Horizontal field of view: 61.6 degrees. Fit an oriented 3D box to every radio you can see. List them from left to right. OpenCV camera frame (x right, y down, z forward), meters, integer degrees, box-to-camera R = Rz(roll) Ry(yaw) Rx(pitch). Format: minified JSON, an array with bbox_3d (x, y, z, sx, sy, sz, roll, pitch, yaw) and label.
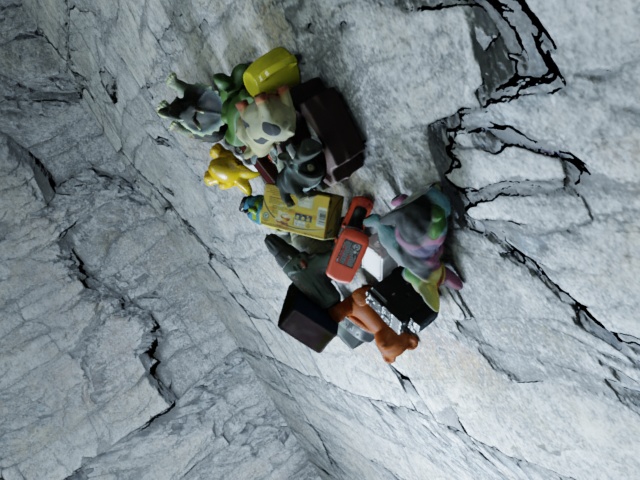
[{"bbox_3d":[-0.021,0.172,1.334,0.131,0.073,0.230,36,-160,-9],"label":"radio"}]

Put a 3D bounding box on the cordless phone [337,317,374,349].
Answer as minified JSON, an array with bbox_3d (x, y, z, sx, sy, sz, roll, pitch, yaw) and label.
[{"bbox_3d":[0.087,0.183,1.429,0.147,0.089,0.184,37,139,38],"label":"cordless phone"}]

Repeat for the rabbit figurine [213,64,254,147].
[{"bbox_3d":[-0.194,-0.320,1.245,0.170,0.121,0.158,55,167,42],"label":"rabbit figurine"}]

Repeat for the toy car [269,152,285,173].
[{"bbox_3d":[-0.064,-0.161,1.247,0.056,0.073,0.201,31,146,44],"label":"toy car"}]

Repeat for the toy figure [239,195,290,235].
[{"bbox_3d":[-0.137,-0.074,1.455,0.180,0.082,0.089,28,152,24],"label":"toy figure"}]

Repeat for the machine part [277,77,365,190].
[{"bbox_3d":[-0.012,-0.208,1.076,0.201,0.087,0.201,60,157,-12],"label":"machine part"}]

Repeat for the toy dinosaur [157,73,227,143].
[{"bbox_3d":[-0.315,-0.321,1.453,0.192,0.131,0.404,30,178,10],"label":"toy dinosaur"}]

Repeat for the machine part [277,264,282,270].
[{"bbox_3d":[-0.050,0.074,1.524,0.243,0.079,0.079,24,141,51],"label":"machine part"}]

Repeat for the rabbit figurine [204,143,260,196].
[{"bbox_3d":[-0.249,-0.182,1.467,0.162,0.122,0.173,28,-175,0],"label":"rabbit figurine"}]

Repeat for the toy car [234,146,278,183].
[{"bbox_3d":[-0.143,-0.194,1.328,0.202,0.053,0.089,52,163,-2],"label":"toy car"}]

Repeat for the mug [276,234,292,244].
[{"bbox_3d":[-0.088,0.014,1.475,0.107,0.109,0.080,-107,39,-62],"label":"mug"}]

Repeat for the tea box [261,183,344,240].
[{"bbox_3d":[-0.040,-0.064,1.174,0.170,0.068,0.098,16,103,29],"label":"tea box"}]

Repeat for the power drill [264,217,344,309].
[{"bbox_3d":[-0.004,0.033,1.247,0.207,0.086,0.232,-37,87,23],"label":"power drill"}]

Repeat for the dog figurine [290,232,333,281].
[{"bbox_3d":[-0.006,-0.003,1.336,0.173,0.121,0.190,4,112,21],"label":"dog figurine"}]

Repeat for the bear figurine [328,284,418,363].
[{"bbox_3d":[0.132,0.208,1.285,0.120,0.132,0.196,-37,79,29],"label":"bear figurine"}]

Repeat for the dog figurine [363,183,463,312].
[{"bbox_3d":[0.193,0.020,0.961,0.219,0.108,0.192,55,154,-10],"label":"dog figurine"}]

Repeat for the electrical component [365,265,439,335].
[{"bbox_3d":[0.178,0.126,1.109,0.134,0.115,0.058,41,157,29],"label":"electrical component"}]

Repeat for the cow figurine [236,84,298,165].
[{"bbox_3d":[-0.106,-0.218,1.039,0.195,0.085,0.127,6,120,59],"label":"cow figurine"}]

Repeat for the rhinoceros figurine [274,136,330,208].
[{"bbox_3d":[-0.035,-0.132,1.033,0.112,0.073,0.190,65,159,6],"label":"rhinoceros figurine"}]
